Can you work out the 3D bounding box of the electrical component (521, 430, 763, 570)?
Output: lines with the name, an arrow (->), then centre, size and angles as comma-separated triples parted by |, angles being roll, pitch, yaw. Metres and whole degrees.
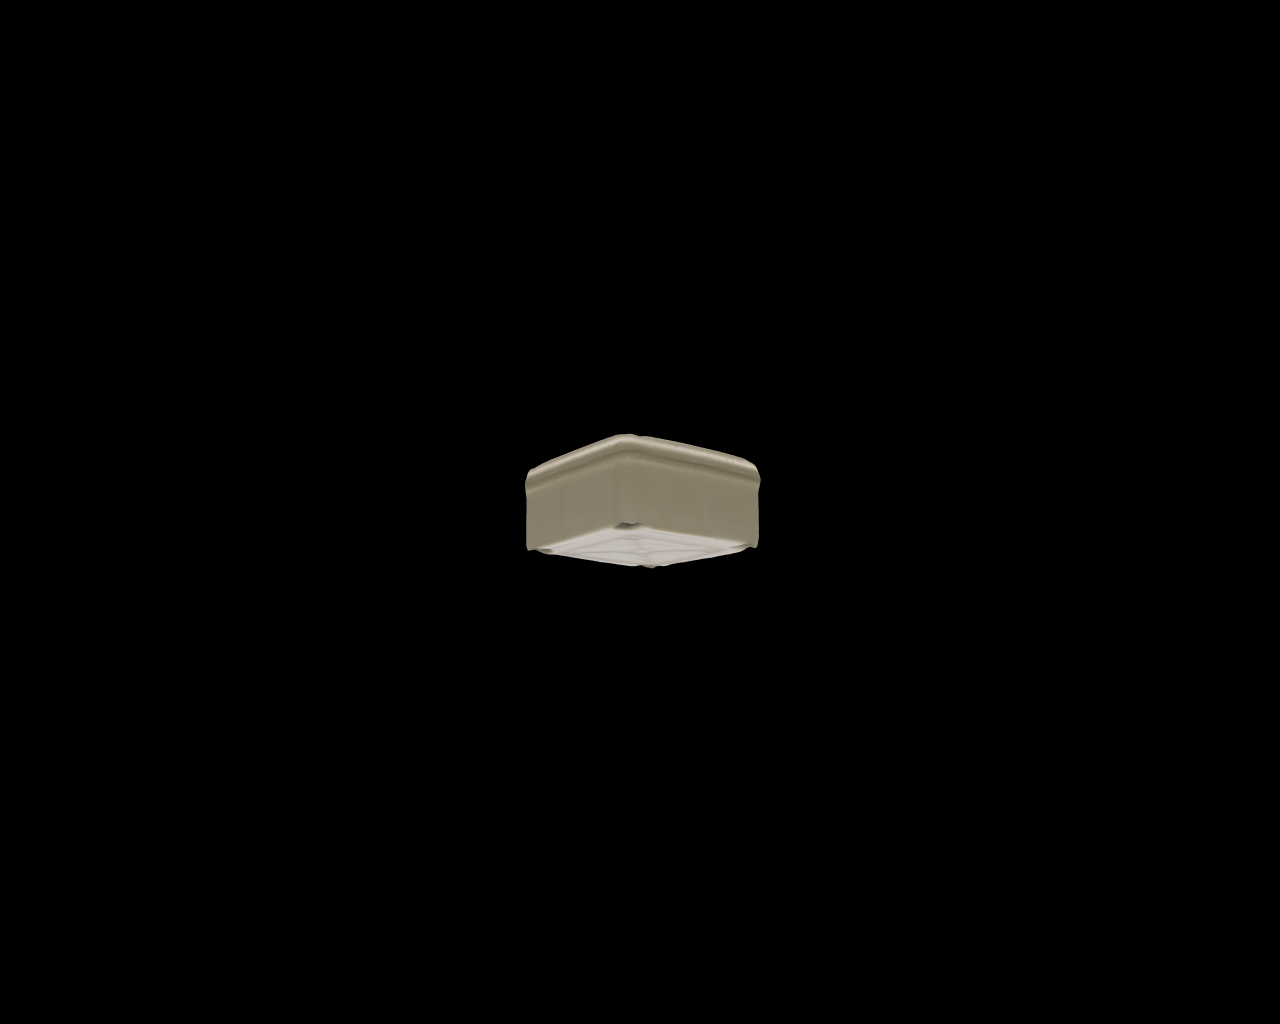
electrical component -> 0.001, -0.003, 0.650 | 0.109, 0.056, 0.108 | 11, -17, -38
